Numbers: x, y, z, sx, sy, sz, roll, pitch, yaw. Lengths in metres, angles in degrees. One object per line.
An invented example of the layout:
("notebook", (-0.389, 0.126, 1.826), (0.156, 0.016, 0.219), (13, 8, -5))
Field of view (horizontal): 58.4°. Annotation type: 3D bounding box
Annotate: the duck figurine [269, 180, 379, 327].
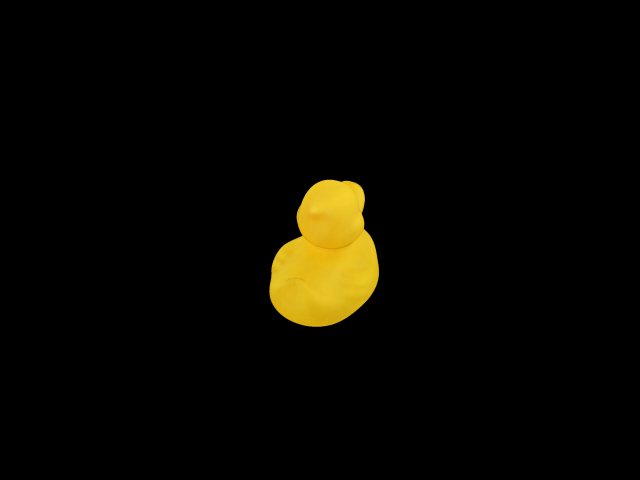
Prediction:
("duck figurine", (0.004, 0.001, 0.400), (0.077, 0.086, 0.105), (19, 46, 19))
